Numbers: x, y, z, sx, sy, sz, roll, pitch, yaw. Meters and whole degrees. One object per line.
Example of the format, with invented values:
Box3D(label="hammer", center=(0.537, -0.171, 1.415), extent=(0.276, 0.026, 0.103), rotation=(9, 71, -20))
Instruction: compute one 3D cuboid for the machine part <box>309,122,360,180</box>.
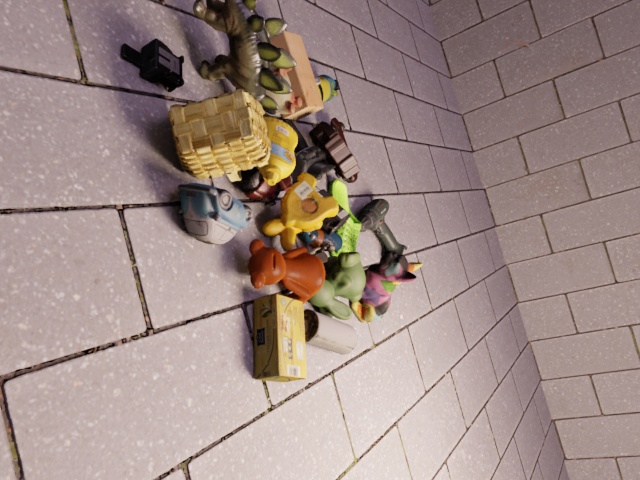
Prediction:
Box3D(label="machine part", center=(0.037, -0.245, 1.482), extent=(0.179, 0.056, 0.179), rotation=(53, -2, 3))

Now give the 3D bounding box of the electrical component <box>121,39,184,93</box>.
Box3D(label="electrical component", center=(-0.324, -0.350, 1.050), extent=(0.119, 0.048, 0.075), rotation=(28, 52, -51))

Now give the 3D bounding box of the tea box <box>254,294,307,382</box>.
Box3D(label="tea box", center=(-0.084, 0.207, 1.130), extent=(0.098, 0.068, 0.169), rotation=(28, 51, -50))

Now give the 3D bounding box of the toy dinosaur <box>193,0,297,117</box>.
Box3D(label="toy dinosaur", center=(-0.159, -0.382, 1.185), extent=(0.470, 0.199, 0.105), rotation=(86, 25, -49))

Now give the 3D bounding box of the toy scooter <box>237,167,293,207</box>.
Box3D(label="toy scooter", center=(-0.118, -0.139, 1.248), extent=(0.135, 0.075, 0.184), rotation=(51, 32, -33))

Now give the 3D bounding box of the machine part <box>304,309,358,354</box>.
Box3D(label="machine part", center=(0.016, 0.219, 1.274), extent=(0.243, 0.079, 0.079), rotation=(28, 52, -48))

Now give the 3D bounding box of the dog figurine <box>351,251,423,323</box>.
Box3D(label="dog figurine", center=(0.180, 0.124, 1.448), extent=(0.191, 0.219, 0.108), rotation=(62, 36, -15))

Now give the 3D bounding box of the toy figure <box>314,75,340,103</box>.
Box3D(label="toy figure", center=(-0.002, -0.436, 1.572), extent=(0.180, 0.082, 0.089), rotation=(-30, 99, -61))

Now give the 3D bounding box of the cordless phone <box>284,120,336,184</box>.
Box3D(label="cordless phone", center=(-0.056, -0.232, 1.403), extent=(0.184, 0.089, 0.146), rotation=(57, 32, -4))

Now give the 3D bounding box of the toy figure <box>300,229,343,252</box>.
Box3D(label="toy figure", center=(-0.001, -0.004, 1.378), extent=(0.154, 0.064, 0.057), rotation=(17, 98, -49))

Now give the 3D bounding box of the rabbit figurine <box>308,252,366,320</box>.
Box3D(label="rabbit figurine", center=(0.022, 0.121, 1.332), extent=(0.170, 0.121, 0.159), rotation=(-19, 99, -41))

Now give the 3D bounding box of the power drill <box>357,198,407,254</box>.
Box3D(label="power drill", center=(0.186, -0.017, 1.673), extent=(0.207, 0.086, 0.232), rotation=(54, 32, -15))

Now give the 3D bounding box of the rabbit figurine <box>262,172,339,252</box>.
Box3D(label="rabbit figurine", center=(-0.050, -0.050, 1.248), extent=(0.122, 0.173, 0.162), rotation=(39, 74, -6))

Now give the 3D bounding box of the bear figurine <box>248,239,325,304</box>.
Box3D(label="bear figurine", center=(-0.089, 0.074, 1.172), extent=(0.196, 0.132, 0.120), rotation=(7, 65, -37))

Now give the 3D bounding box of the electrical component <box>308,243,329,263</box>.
Box3D(label="electrical component", center=(-0.016, 0.041, 1.310), extent=(0.102, 0.078, 0.045), rotation=(-17, 89, -59))

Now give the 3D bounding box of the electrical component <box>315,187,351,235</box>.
Box3D(label="electrical component", center=(0.006, -0.080, 1.384), extent=(0.134, 0.058, 0.115), rotation=(42, 20, 7))

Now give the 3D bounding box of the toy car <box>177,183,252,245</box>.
Box3D(label="toy car", center=(-0.210, -0.043, 1.041), extent=(0.161, 0.109, 0.103), rotation=(38, 67, -59))

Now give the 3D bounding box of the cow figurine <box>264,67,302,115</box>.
Box3D(label="cow figurine", center=(-0.134, -0.402, 1.328), extent=(0.085, 0.127, 0.194), rotation=(-66, 144, -47))

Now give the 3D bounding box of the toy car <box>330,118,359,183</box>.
Box3D(label="toy car", center=(0.065, -0.267, 1.618), extent=(0.202, 0.053, 0.089), rotation=(68, 26, -15))
